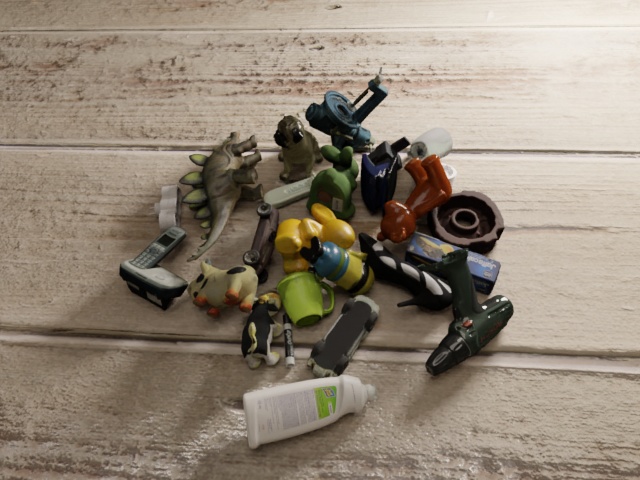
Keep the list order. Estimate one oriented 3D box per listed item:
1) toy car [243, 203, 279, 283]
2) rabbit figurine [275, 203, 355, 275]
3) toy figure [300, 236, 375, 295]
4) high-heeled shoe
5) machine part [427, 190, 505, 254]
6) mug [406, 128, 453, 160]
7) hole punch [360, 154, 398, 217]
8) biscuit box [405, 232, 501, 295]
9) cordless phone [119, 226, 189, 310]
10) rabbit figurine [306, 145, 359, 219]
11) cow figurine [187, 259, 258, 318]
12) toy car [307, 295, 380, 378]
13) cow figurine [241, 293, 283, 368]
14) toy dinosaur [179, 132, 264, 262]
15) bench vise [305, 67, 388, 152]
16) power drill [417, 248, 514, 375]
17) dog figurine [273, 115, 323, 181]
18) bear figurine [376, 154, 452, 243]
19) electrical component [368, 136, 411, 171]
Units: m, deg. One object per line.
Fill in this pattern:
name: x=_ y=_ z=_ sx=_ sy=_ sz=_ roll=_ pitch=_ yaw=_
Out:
toy car: x=-0.128 y=0.008 z=1.236 sx=0.053 sy=0.089 sz=0.202 roll=2 pitch=53 yaw=11
rabbit figurine: x=-0.003 y=-0.004 z=1.222 sx=0.173 sy=0.121 sz=0.162 roll=-9 pitch=32 yaw=16
toy figure: x=0.040 y=0.060 z=1.145 sx=0.082 sy=0.180 sz=0.089 roll=-28 pitch=49 yaw=33
high-heeled shoe: x=0.191 y=0.057 z=1.189 sx=0.145 sy=0.086 sz=0.249 roll=-14 pitch=53 yaw=-18
machine part: x=0.338 y=-0.039 z=1.257 sx=0.179 sy=0.056 sz=0.179 roll=-2 pitch=52 yaw=2
mug: x=0.269 y=-0.237 z=1.377 sx=0.110 sy=0.080 sz=0.107 roll=-3 pitch=16 yaw=41
hole punch: x=0.135 y=-0.138 z=1.303 sx=0.092 sy=0.142 sz=0.116 roll=11 pitch=42 yaw=10
biscuit box: x=0.292 y=0.051 z=1.189 sx=0.203 sy=0.062 sz=0.059 roll=20 pitch=59 yaw=18
cordless phone: x=-0.346 y=0.053 z=1.227 sx=0.147 sy=0.088 sz=0.184 roll=24 pitch=55 yaw=21
rabbit figurine: x=0.040 y=-0.159 z=1.326 sx=0.121 sy=0.158 sz=0.170 roll=8 pitch=39 yaw=21
cow figurine: x=-0.212 y=0.097 z=1.147 sx=0.195 sy=0.085 sz=0.127 roll=-13 pitch=40 yaw=37
toy car: x=0.051 y=0.199 z=1.104 sx=0.074 sy=0.056 sz=0.202 roll=31 pitch=62 yaw=16
cow figurine: x=-0.122 y=0.170 z=1.109 sx=0.068 sy=0.098 sz=0.167 roll=-6 pitch=53 yaw=15
toy dinosaur: x=-0.244 y=-0.134 z=1.347 sx=0.199 sy=0.104 sz=0.472 roll=-10 pitch=44 yaw=6
bench vise: x=0.092 y=-0.317 z=1.362 sx=0.223 sy=0.240 sz=0.129 roll=28 pitch=42 yaw=-25
power drill: x=0.272 y=0.132 z=1.074 sx=0.232 sy=0.086 sz=0.207 roll=-24 pitch=86 yaw=-21
dog figurine: x=-0.057 y=-0.265 z=1.370 sx=0.121 sy=0.190 sz=0.172 roll=-6 pitch=52 yaw=0
bear figurine: x=0.198 y=-0.086 z=1.211 sx=0.196 sy=0.120 sz=0.131 roll=-35 pitch=103 yaw=-11
electrical component: x=0.175 y=-0.208 z=1.352 sx=0.119 sy=0.074 sz=0.048 roll=-25 pitch=46 yaw=28
